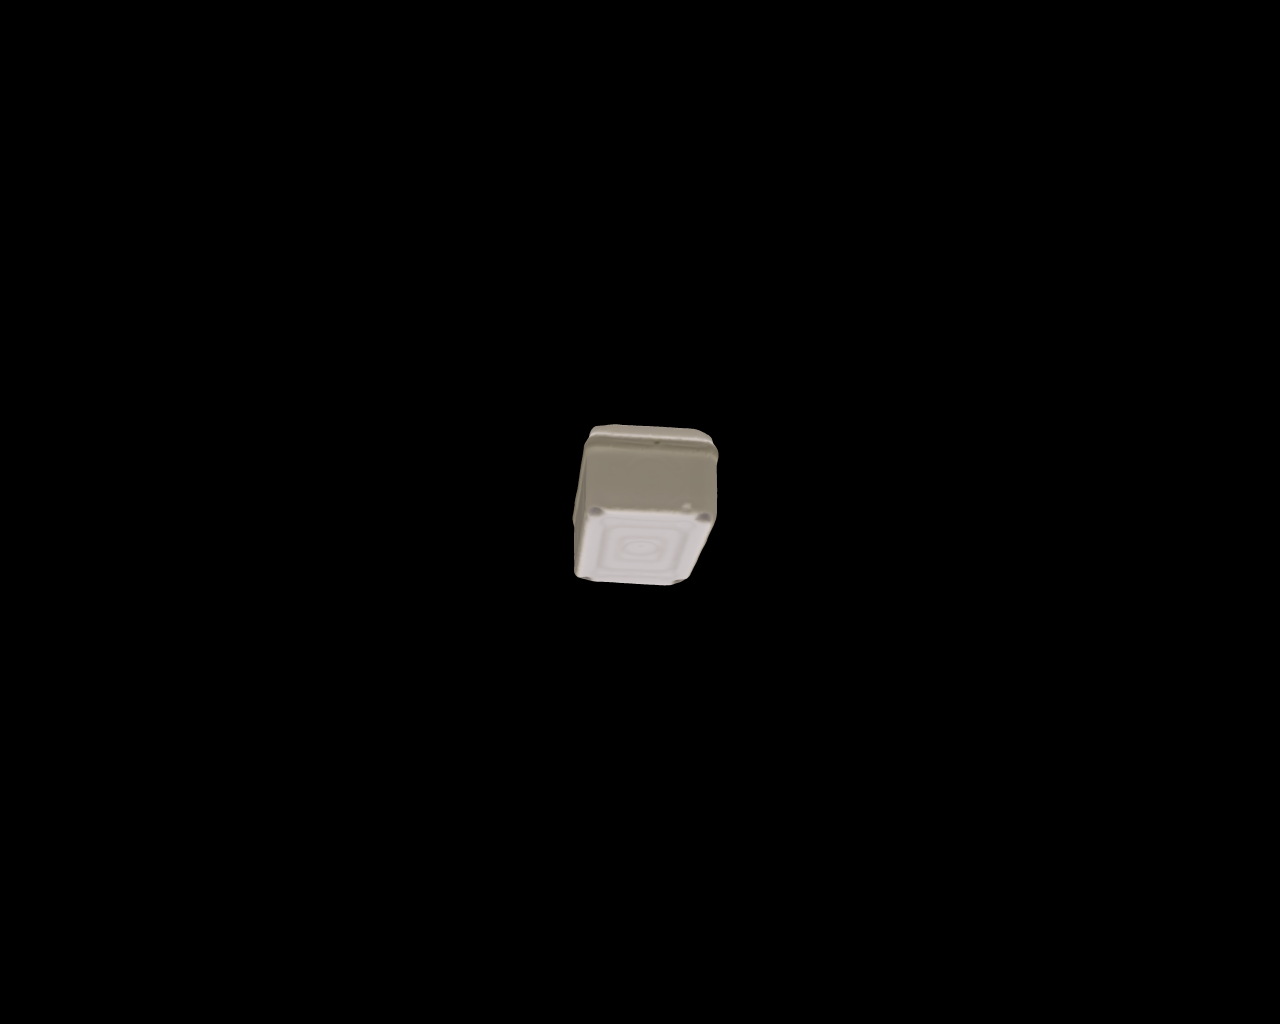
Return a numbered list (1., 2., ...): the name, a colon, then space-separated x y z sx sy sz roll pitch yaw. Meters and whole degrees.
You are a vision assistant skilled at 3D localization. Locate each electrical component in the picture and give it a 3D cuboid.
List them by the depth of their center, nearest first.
1. electrical component: 0.001 -0.003 0.650 0.078 0.057 0.113 3 -26 -7
